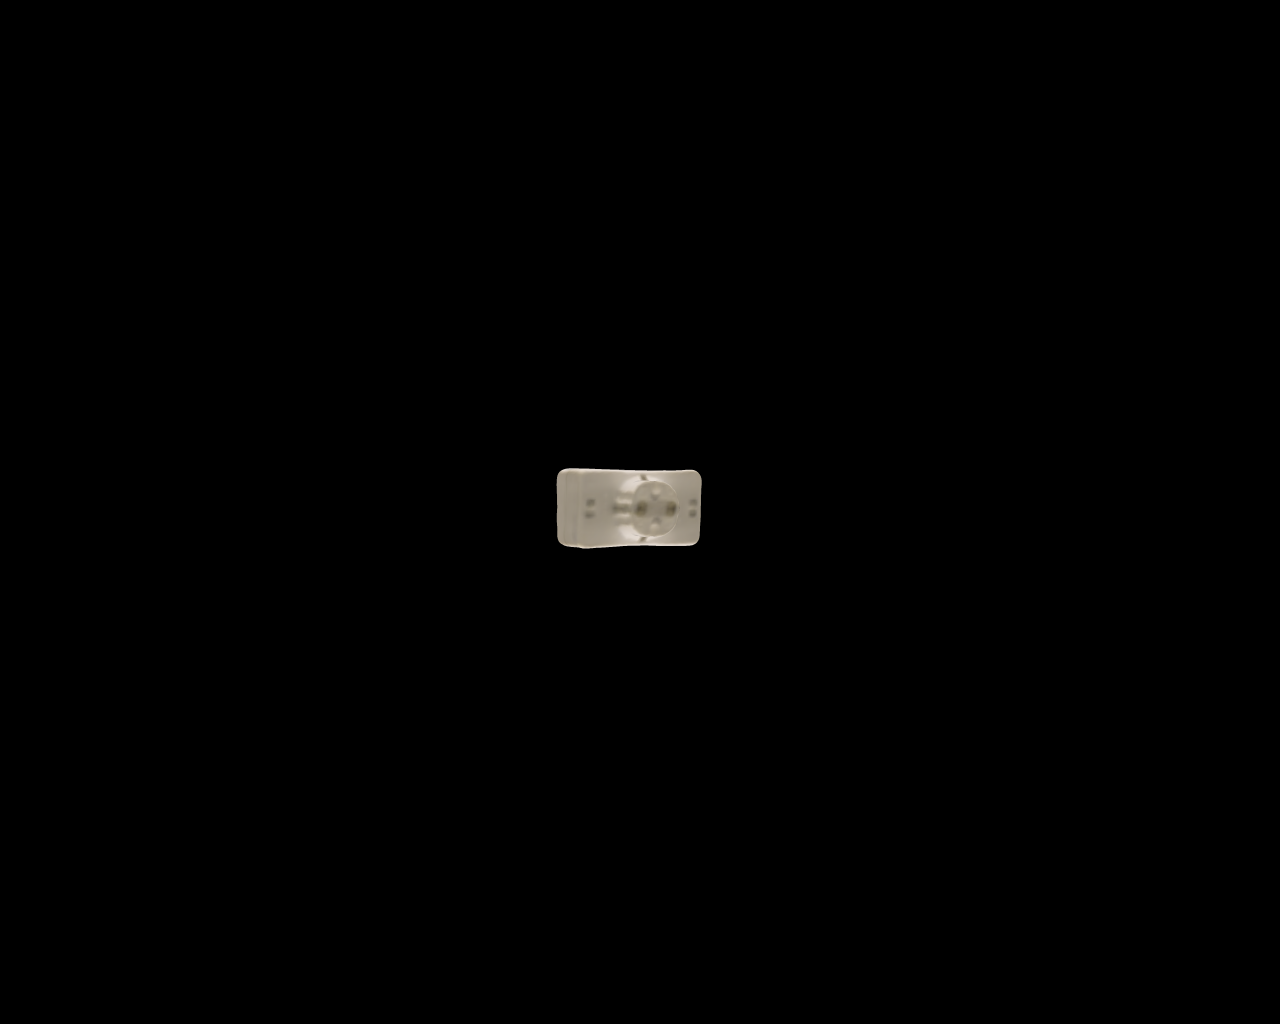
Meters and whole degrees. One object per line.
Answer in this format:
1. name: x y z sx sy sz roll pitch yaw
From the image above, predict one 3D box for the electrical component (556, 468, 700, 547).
1. electrical component: 0.001 -0.003 0.650 0.083 0.047 0.075 0 0 -25
